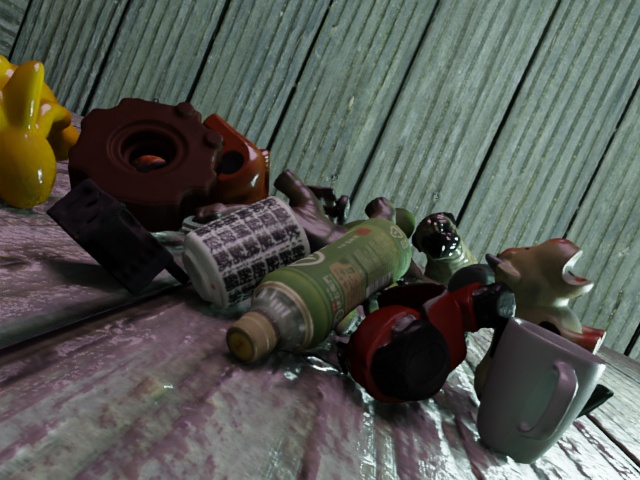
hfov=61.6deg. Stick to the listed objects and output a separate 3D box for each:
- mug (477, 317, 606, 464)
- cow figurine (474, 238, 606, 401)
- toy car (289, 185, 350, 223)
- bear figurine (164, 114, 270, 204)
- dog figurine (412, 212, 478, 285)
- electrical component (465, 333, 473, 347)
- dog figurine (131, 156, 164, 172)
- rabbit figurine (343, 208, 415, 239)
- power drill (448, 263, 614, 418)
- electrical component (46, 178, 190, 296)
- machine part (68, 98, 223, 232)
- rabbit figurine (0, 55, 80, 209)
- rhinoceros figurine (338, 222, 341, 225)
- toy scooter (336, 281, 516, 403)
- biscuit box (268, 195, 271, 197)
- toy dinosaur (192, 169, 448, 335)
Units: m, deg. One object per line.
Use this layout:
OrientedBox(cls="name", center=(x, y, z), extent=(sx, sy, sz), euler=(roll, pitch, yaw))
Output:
OrientedBox(cls="mug", center=(0.178, 0.132, 0.444), extent=(0.081, 0.107, 0.109), euler=(23, 9, 1))
OrientedBox(cls="cow figurine", center=(0.214, 0.090, 0.547), extent=(0.127, 0.194, 0.085), euler=(25, 14, 28))
OrientedBox(cls="toy car", center=(-0.002, -0.002, 0.816), extent=(0.089, 0.053, 0.202), euler=(9, -38, 6))
OrientedBox(cls="bear figurine", center=(-0.114, -0.063, 0.771), extent=(0.132, 0.120, 0.195), euler=(30, -18, 21))
OrientedBox(cls="dog figurine", center=(0.202, 0.053, 0.939), extent=(0.190, 0.172, 0.121), euler=(46, 28, -12))
OrientedBox(cls="electrical component", center=(0.161, 0.115, 0.845), extent=(0.115, 0.058, 0.134), euler=(23, 5, -32))
OrientedBox(cls="dog figurine", center=(-0.274, -0.138, 0.902), extent=(0.108, 0.191, 0.219), euler=(29, -12, -15))
OrientedBox(cls="rabbit figurine", center=(0.098, 0.016, 0.943), extent=(0.159, 0.170, 0.121), euler=(20, 5, -43))
OrientedBox(cls="power drill", center=(0.272, 0.118, 0.680), extent=(0.232, 0.086, 0.207), euler=(20, 41, -38))
OrientedBox(cls="electrical component", center=(-0.165, 0.009, 0.459), extent=(0.075, 0.048, 0.119), euler=(30, -22, 38))
OrientedBox(cls="machine part", center=(-0.199, -0.091, 0.623), extent=(0.179, 0.179, 0.056), euler=(24, -36, 2))
OrientedBox(cls="rabbit figurine", center=(-0.317, -0.113, 0.571), extent=(0.122, 0.162, 0.173), euler=(-8, 49, -25))
OrientedBox(cls="rhinoceros figurine", center=(-0.007, 0.002, 0.963), extent=(0.073, 0.112, 0.190), euler=(13, -15, 17))
OrientedBox(cls="toy scooter", center=(0.080, 0.083, 0.495), extent=(0.184, 0.075, 0.135), euler=(-23, 12, -37))
OrientedBox(cls="biscuit box", center=(-0.144, -0.068, 0.929), extent=(0.203, 0.062, 0.059), euler=(28, 11, 40))
OrientedBox(cls="toy dinosaur", center=(0.064, 0.037, 0.686), extent=(0.471, 0.105, 0.199), euler=(15, 38, -29))
